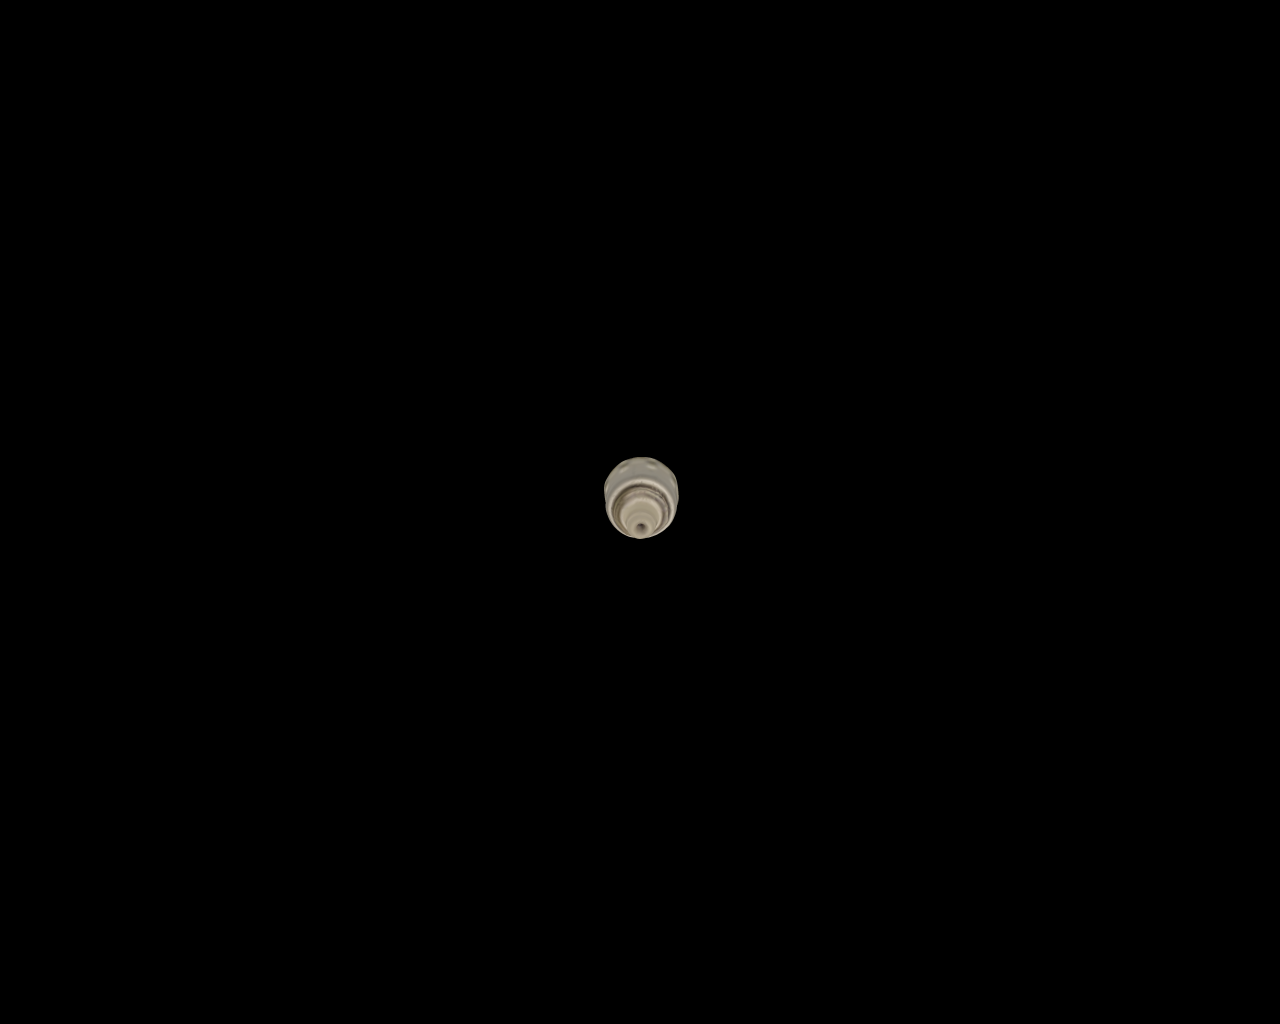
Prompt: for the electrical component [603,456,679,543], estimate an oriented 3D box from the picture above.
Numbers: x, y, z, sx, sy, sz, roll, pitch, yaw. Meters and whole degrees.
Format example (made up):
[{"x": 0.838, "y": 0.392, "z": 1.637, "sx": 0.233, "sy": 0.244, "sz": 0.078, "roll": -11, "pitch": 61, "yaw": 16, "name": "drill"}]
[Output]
[{"x": 0.001, "y": -0.003, "z": 0.650, "sx": 0.048, "sy": 0.048, "sz": 0.062, "roll": 0, "pitch": 25, "yaw": 0, "name": "electrical component"}]
